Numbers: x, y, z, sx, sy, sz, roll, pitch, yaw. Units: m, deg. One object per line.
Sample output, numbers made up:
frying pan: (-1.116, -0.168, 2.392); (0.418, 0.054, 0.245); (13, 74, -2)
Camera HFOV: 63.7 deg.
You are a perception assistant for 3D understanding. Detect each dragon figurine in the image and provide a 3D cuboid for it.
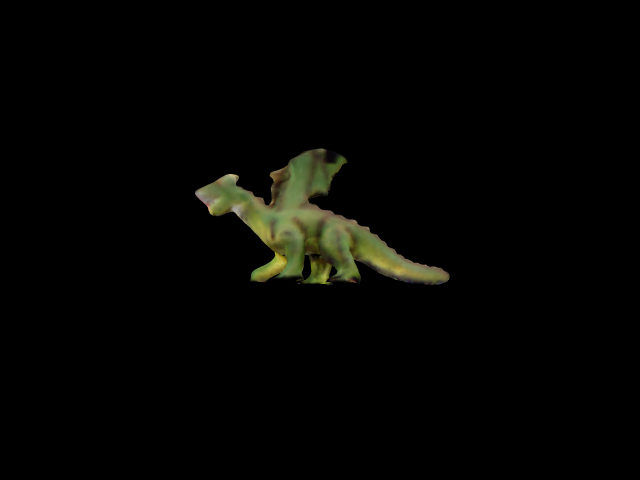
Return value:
dragon figurine: (0.003, -0.043, 0.850); (0.410, 0.246, 0.120); (1, -15, -5)
